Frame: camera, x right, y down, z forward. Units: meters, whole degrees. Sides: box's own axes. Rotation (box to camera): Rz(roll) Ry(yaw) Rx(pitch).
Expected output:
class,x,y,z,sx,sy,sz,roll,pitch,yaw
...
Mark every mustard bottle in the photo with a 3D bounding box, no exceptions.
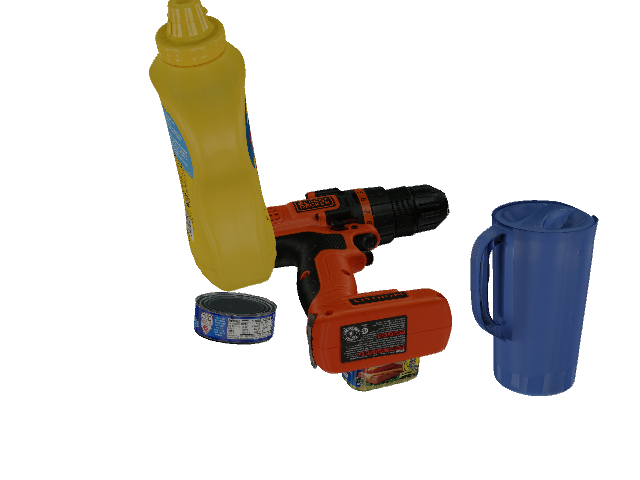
class,x,y,z,sx,sy,sz,roll,pitch,yaw
mustard bottle,-0.070,-0.066,0.675,0.058,0.191,0.096,-14,41,-7

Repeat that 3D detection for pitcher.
class,x,y,z,sx,sy,sz,roll,pitch,yaw
pitcher,0.276,0.077,1.393,0.149,0.243,0.144,5,20,16

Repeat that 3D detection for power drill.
class,x,y,z,sx,sy,sz,roll,pitch,yaw
power drill,0.038,0.020,0.848,0.184,0.057,0.188,-12,33,-10

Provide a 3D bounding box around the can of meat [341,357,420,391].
class,x,y,z,sx,sy,sz,roll,pitch,yaw
can of meat,0.077,0.132,1.319,0.102,0.084,0.057,-9,29,-24

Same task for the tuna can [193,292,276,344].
class,x,y,z,sx,sy,sz,roll,pitch,yaw
tuna can,-0.090,0.081,1.119,0.086,0.034,0.086,6,11,-1
